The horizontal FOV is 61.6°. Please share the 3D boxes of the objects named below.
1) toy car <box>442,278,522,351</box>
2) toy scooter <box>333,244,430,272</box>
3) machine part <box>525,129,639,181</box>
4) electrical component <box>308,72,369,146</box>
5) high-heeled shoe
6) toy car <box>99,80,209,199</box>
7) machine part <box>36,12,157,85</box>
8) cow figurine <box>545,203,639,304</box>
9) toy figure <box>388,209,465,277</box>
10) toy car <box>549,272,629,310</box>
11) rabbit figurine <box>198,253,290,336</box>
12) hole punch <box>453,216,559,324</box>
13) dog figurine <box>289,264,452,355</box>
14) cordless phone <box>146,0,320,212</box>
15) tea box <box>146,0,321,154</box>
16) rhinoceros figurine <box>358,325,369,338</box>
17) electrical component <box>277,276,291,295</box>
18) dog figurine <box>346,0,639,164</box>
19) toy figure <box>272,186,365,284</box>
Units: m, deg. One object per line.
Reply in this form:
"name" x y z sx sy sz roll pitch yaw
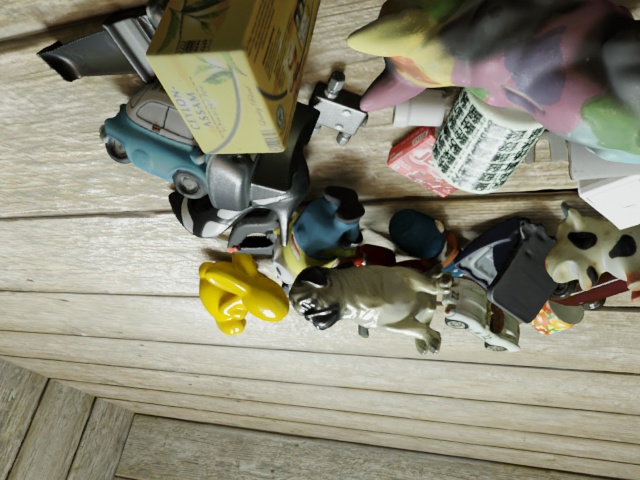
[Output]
"toy car" 0.271 0.127 0.894 0.201 0.073 0.056 32 150 -33
"toy scooter" 0.069 0.052 0.817 0.184 0.075 0.135 -16 154 39
"machine part" 0.306 -0.097 0.464 0.243 0.079 0.079 -2 149 26
"electrical component" 0.020 -0.135 0.561 0.063 0.021 0.094 16 151 -10
"high-heeled shoe" -0.120 -0.077 0.694 0.249 0.086 0.145 16 122 29
"toy car" -0.150 -0.122 0.584 0.162 0.109 0.102 24 128 0
"machine part" -0.211 -0.187 0.538 0.139 0.039 0.084 -1 155 19
"cow figurine" 0.354 0.002 0.606 0.195 0.127 0.085 -22 140 25
"toy figure" 0.156 0.007 0.736 0.064 0.058 0.154 -8 152 43
"toy car" 0.400 0.043 0.711 0.089 0.053 0.202 16 150 -30
"rabbit figurine" -0.123 0.083 0.919 0.173 0.122 0.162 14 136 43
"hole punch" 0.256 0.031 0.713 0.142 0.115 0.092 33 -174 -31
"dog figurine" 0.061 0.074 0.710 0.191 0.121 0.172 10 168 4
"cordless phone" -0.095 -0.129 0.489 0.089 0.146 0.184 -7 142 39
"tea box" -0.052 -0.157 0.391 0.068 0.169 0.098 3 149 16
"rhinoceros figurine" 0.093 0.119 0.960 0.190 0.073 0.112 20 140 -12
"electrical component" -0.029 0.074 0.938 0.075 0.048 0.119 6 152 12
"dog figurine" 0.134 -0.125 0.385 0.219 0.191 0.108 -11 154 9
"toy figure" -0.001 0.001 0.705 0.089 0.082 0.180 18 141 -23
